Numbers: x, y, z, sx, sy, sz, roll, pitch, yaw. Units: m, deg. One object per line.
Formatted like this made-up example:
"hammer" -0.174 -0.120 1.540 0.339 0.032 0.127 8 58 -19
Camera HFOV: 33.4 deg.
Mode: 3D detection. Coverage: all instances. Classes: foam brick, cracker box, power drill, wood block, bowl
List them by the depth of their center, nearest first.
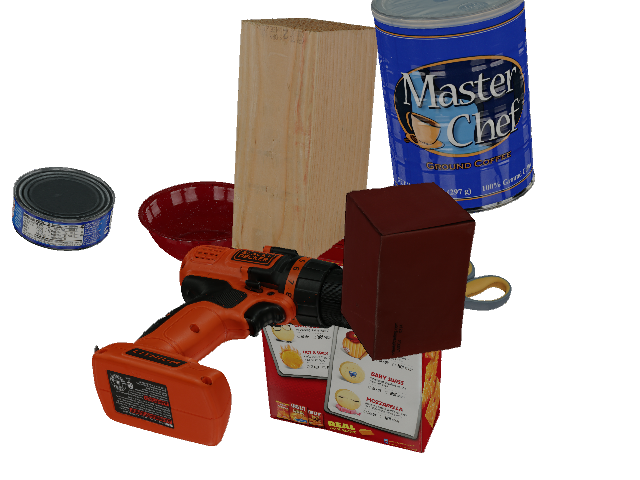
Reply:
"foam brick" 0.044 0.015 0.560 0.053 0.078 0.051 -7 31 -17
"power drill" -0.055 0.067 0.757 0.185 0.057 0.187 7 28 28
"wood block" -0.016 -0.091 0.958 0.090 0.206 0.090 17 21 36
"cracker box" 0.031 0.089 1.019 0.164 0.214 0.072 10 36 19
"bowl" -0.145 -0.015 1.331 0.162 0.055 0.162 1 29 -1

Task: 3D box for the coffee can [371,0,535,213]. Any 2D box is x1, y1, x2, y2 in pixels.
"coffee can" 0.094 -0.103 0.741 0.103 0.140 0.103 -7 28 4

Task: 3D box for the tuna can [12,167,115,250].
"tuna can" -0.222 -0.027 0.923 0.086 0.034 0.086 10 32 -7

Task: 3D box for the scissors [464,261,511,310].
"scissors" 0.120 0.057 1.166 0.201 0.016 0.096 -9 41 -31
